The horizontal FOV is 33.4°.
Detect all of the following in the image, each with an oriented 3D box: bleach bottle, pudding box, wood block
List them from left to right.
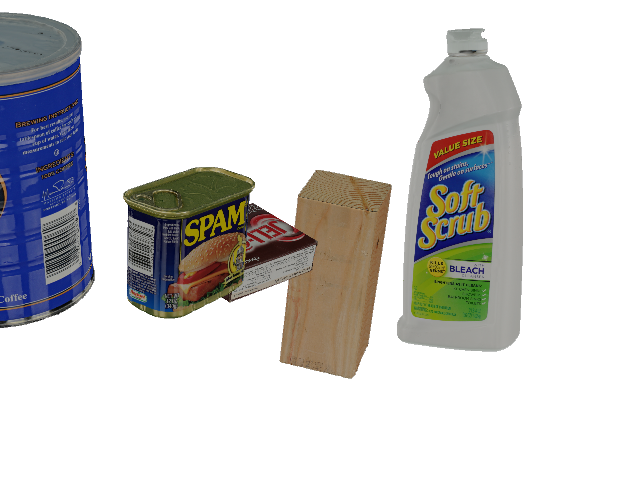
[{"bbox_3d":[-0.073,0.009,0.997,0.090,0.039,0.113,29,35,33],"label":"pudding box"},{"bbox_3d":[0.017,0.038,1.201,0.090,0.206,0.090,12,25,10],"label":"wood block"},{"bbox_3d":[0.110,-0.041,0.853,0.103,0.251,0.068,4,15,26],"label":"bleach bottle"}]

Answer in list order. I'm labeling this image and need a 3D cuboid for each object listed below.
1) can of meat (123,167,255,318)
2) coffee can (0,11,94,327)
[{"bbox_3d":[-0.096,0.001,0.783,0.058,0.084,0.101,19,26,30],"label":"can of meat"},{"bbox_3d":[-0.175,-0.039,0.568,0.103,0.140,0.103,2,28,-1],"label":"coffee can"}]
